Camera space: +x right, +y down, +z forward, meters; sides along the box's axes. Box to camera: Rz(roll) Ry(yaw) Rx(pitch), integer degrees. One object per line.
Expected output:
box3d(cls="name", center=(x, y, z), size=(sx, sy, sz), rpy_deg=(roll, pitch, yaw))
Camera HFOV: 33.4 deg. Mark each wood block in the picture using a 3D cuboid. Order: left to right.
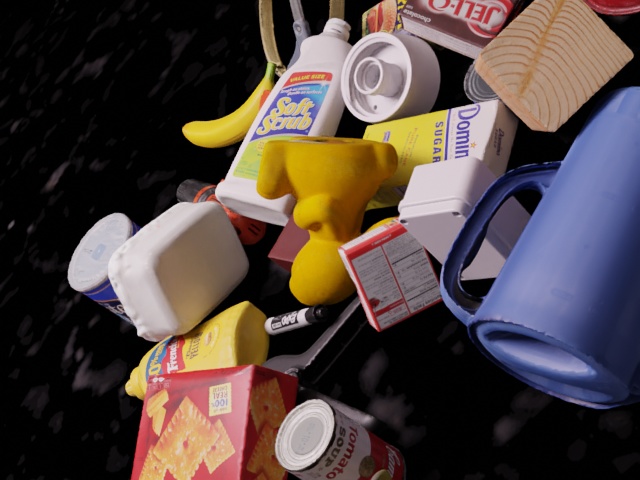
box3d(cls="wood block", center=(0.200, -0.158, 0.952), size=(0.091, 0.090, 0.206), rpy_deg=(-43, 0, 10))

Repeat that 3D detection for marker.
box3d(cls="marker", center=(-0.024, 0.083, 1.103), size=(0.121, 0.020, 0.020), rpy_deg=(-22, 42, 60))

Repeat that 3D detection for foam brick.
box3d(cls="foam brick", center=(-0.008, 0.001, 1.159), size=(0.053, 0.051, 0.078), rpy_deg=(13, 70, 50))

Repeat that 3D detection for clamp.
box3d(cls="clamp", center=(-0.015, 0.152, 1.048), size=(0.210, 0.036, 0.164), rpy_deg=(-31, 38, 24))

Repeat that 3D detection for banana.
box3d(cls="banana", center=(-0.116, -0.161, 1.423), size=(0.198, 0.037, 0.069), rpy_deg=(-28, 54, 39))

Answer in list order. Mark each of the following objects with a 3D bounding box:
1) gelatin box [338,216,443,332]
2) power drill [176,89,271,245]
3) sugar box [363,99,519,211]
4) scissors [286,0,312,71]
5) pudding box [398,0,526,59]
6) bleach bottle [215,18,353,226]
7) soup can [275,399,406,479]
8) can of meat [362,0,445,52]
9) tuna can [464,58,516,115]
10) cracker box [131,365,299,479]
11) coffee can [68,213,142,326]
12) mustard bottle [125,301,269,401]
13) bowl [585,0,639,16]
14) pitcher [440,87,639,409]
box3d(cls="gelatin box", center=(0.068, 0.032, 1.001), size=(0.073, 0.089, 0.030), rpy_deg=(-27, 19, -8))
box3d(cls="power drill", center=(-0.088, -0.093, 1.327), size=(0.185, 0.057, 0.187), rpy_deg=(29, 85, 50))
box3d(cls="sugar box", center=(0.114, -0.086, 1.109), size=(0.177, 0.048, 0.093), rpy_deg=(-9, 53, 44))
box3d(cls="scissors", center=(-0.031, -0.246, 1.309), size=(0.016, 0.202, 0.096), rpy_deg=(-28, 6, -40))
box3d(cls="pudding box", center=(0.156, -0.254, 1.170), size=(0.114, 0.039, 0.090), rpy_deg=(25, 74, 20))
box3d(cls="bleach bottle", center=(-0.027, -0.144, 1.231), size=(0.103, 0.068, 0.250), rpy_deg=(14, 73, 23))
box3d(cls="soup can", center=(0.018, 0.189, 0.925), size=(0.069, 0.102, 0.068), rpy_deg=(-28, 41, 28))
box3d(cls="can of meat", center=(0.097, -0.249, 1.259), size=(0.084, 0.057, 0.102), rpy_deg=(-27, 42, 33))
box3d(cls="tuna can", center=(0.194, -0.168, 1.102), size=(0.086, 0.033, 0.086), rpy_deg=(-28, 42, 28))
box3d(cls="cracker box", center=(-0.110, 0.232, 1.018), size=(0.164, 0.072, 0.213), rpy_deg=(-11, 65, 43))
box3d(cls="coffee can", center=(-0.211, 0.047, 1.263), size=(0.103, 0.140, 0.103), rpy_deg=(-28, 41, 28))
box3d(cls="mustard bottle", center=(-0.145, 0.139, 1.182), size=(0.192, 0.058, 0.096), rpy_deg=(-25, 40, 32))
box3d(cls="bowl", center=(0.320, -0.305, 1.067), size=(0.162, 0.055, 0.162), rpy_deg=(-28, 42, 29))
box3d(cls="pitcher", center=(0.216, -0.003, 0.850), size=(0.145, 0.149, 0.242), rpy_deg=(2, 57, 54))
